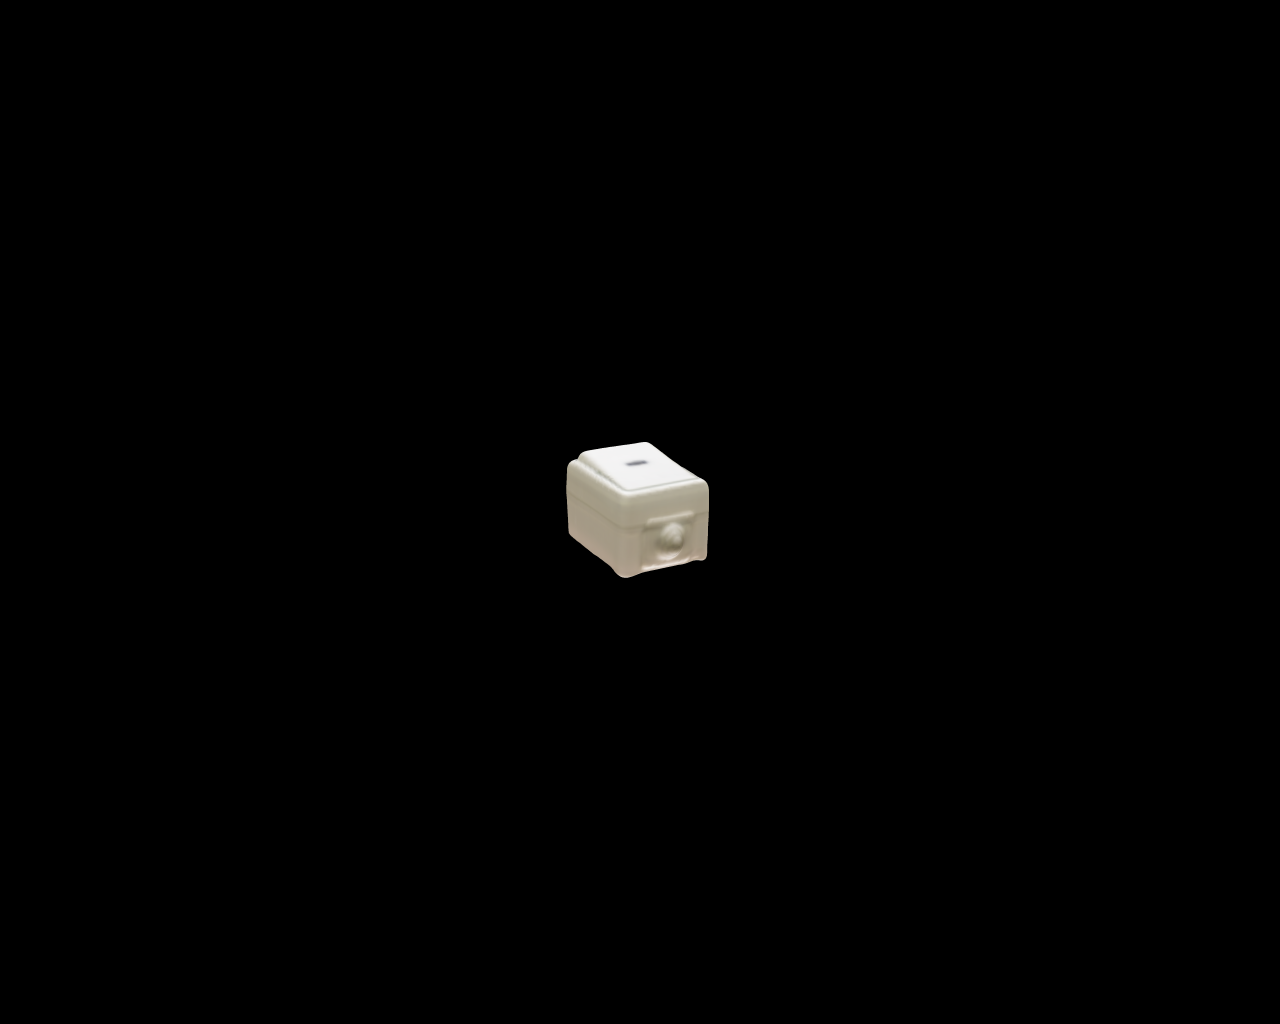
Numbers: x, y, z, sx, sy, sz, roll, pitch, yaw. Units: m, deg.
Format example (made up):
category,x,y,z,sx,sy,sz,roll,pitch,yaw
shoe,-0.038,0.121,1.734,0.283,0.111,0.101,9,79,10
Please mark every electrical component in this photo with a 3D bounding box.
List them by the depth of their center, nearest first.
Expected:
category,x,y,z,sx,sy,sz,roll,pitch,yaw
electrical component,0.001,-0.003,0.650,0.062,0.061,0.096,-10,23,-26
